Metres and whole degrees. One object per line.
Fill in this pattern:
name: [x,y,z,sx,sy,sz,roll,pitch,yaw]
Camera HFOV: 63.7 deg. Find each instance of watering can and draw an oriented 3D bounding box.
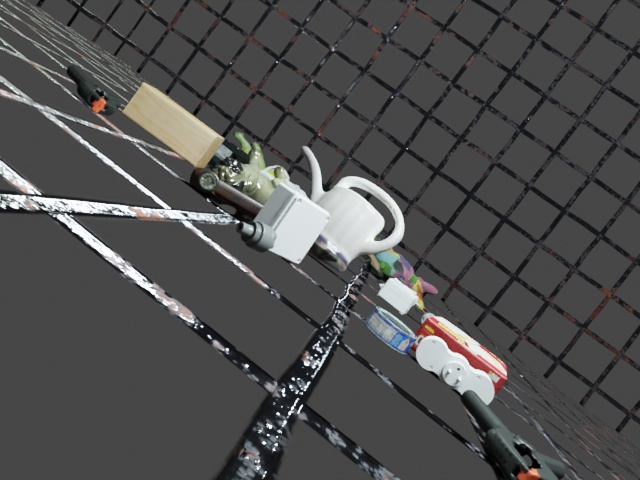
watering can: [0.027,-0.069,1.206,0.351,0.226,0.102,37,-15,24]

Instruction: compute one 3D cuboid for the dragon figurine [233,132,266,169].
dragon figurine: [-0.223,-0.233,1.812,0.406,0.121,0.248,30,25,-39]
